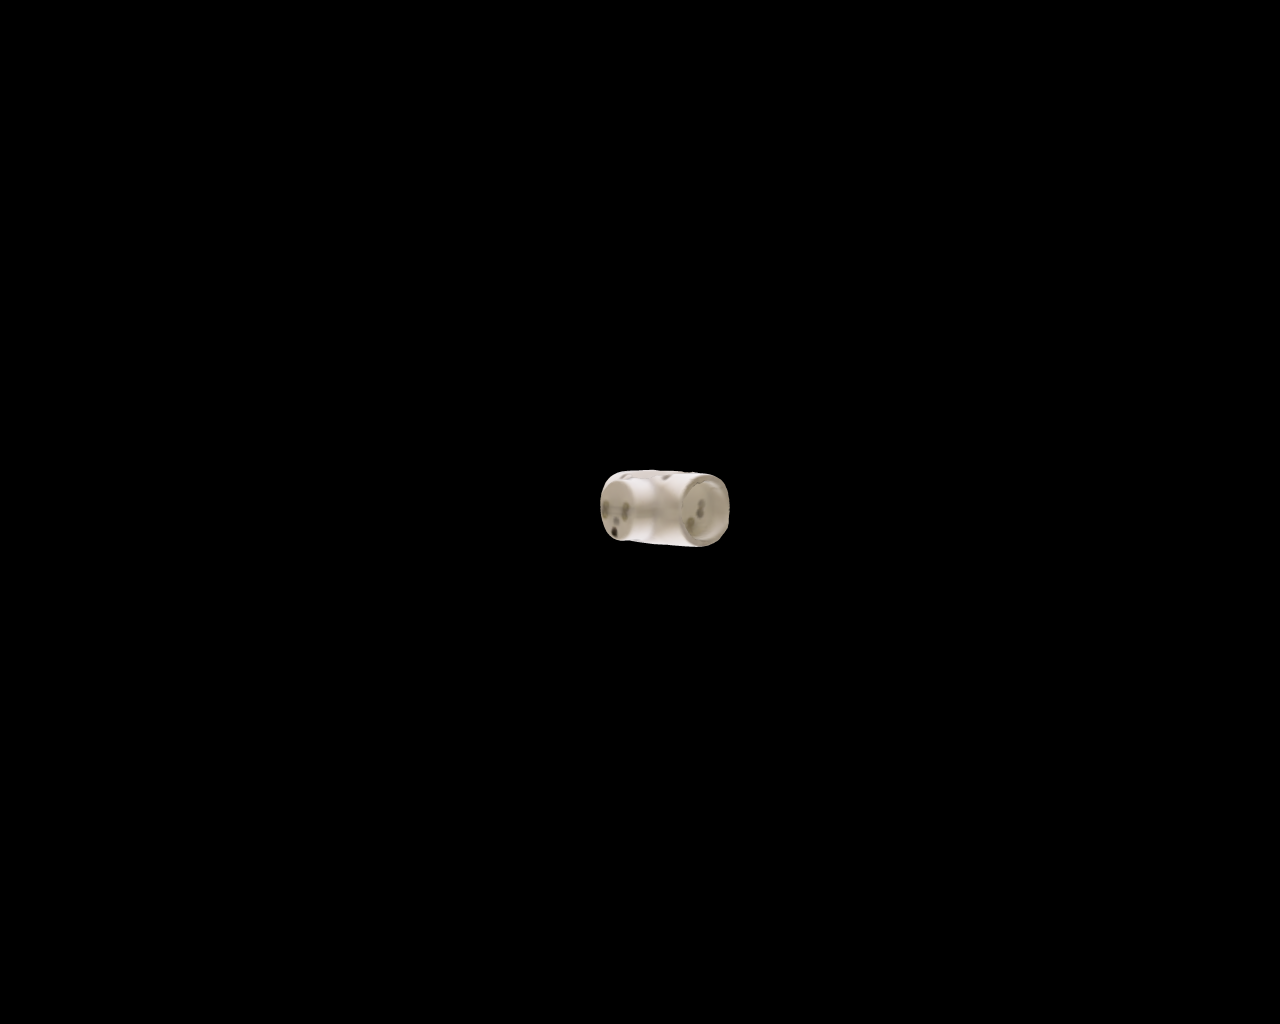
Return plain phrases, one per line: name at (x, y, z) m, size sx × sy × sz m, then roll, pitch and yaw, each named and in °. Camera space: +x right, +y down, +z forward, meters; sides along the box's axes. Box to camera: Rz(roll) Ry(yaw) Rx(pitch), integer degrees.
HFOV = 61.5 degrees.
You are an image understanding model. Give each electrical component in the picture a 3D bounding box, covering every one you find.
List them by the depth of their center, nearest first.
electrical component at (0.001, -0.003, 0.650) m, size 0.079 × 0.044 × 0.077 m, roll -4°, pitch 6°, yaw -39°
